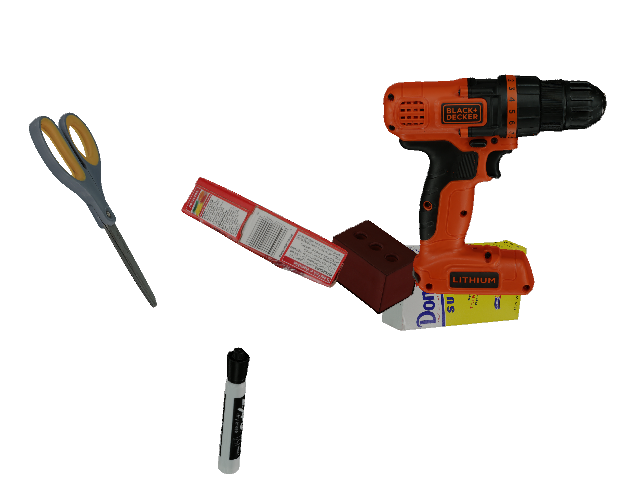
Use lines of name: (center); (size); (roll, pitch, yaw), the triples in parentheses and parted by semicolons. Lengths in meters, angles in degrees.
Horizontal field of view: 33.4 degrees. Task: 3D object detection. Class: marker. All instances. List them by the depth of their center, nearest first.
marker: (-0.074, 0.144, 0.904); (0.020, 0.121, 0.020); (6, 26, -3)

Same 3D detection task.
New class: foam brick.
foam brick: (0.053, 0.025, 1.065); (0.052, 0.051, 0.078); (-27, 49, -36)

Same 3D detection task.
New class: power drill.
power drill: (0.147, -0.048, 0.915); (0.184, 0.188, 0.057); (1, 16, 9)

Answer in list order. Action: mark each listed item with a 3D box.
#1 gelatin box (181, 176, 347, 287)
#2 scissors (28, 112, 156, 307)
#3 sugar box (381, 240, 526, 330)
gelatin box: (-0.036, -0.005, 0.705); (0.089, 0.030, 0.073); (27, 0, -40)
scissors: (-0.202, -0.038, 0.998); (0.016, 0.201, 0.096); (-24, 26, 19)
sugar box: (0.158, 0.051, 1.249); (0.175, 0.093, 0.048); (-4, 14, -33)
